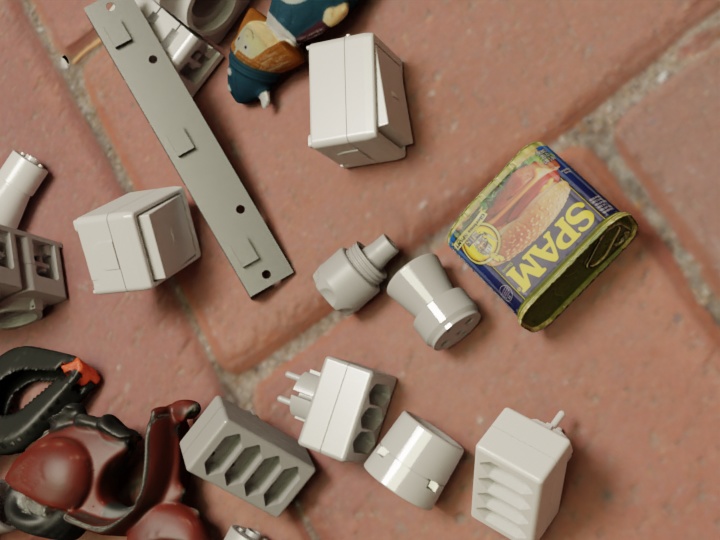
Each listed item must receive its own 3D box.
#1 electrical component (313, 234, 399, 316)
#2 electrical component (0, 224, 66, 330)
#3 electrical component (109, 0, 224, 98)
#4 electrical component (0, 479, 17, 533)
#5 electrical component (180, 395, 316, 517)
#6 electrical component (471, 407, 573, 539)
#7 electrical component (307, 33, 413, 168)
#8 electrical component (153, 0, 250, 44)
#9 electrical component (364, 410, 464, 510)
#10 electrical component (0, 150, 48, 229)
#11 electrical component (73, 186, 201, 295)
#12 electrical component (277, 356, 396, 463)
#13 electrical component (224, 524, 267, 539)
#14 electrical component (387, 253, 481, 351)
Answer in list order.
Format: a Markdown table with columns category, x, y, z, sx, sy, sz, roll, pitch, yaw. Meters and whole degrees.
| category | x | y | z | sx | sy | sz | roll | pitch | yaw |
| --- | --- | --- | --- | --- | --- | --- | --- | --- | --- |
| electrical component | 0.000 | 0.000 | 0.784 | 0.062 | 0.043 | 0.043 | -41 | 67 | 11 |
| electrical component | -0.355 | 0.024 | 0.903 | 0.186 | 0.105 | 0.060 | -19 | 73 | 20 |
| electrical component | -0.168 | -0.186 | 0.891 | 0.089 | 0.050 | 0.055 | 42 | 98 | 24 |
| electrical component | -0.310 | 0.202 | 0.882 | 0.055 | 0.045 | 0.045 | -27 | 70 | 17 |
| electrical component | -0.086 | 0.127 | 0.786 | 0.047 | 0.083 | 0.075 | -52 | 27 | 7 |
| electrical component | 0.113 | 0.123 | 0.698 | 0.047 | 0.083 | 0.075 | 27 | 53 | 25 |
| electrical component | 0.001 | -0.131 | 0.798 | 0.061 | 0.062 | 0.096 | -7 | 77 | 23 |
| electrical component | -0.106 | -0.266 | 0.857 | 0.062 | 0.089 | 0.150 | 41 | 98 | 25 |
| electrical component | 0.038 | 0.129 | 0.736 | 0.055 | 0.055 | 0.047 | 33 | 90 | 26 |
| electrical component | -0.302 | -0.071 | 0.934 | 0.044 | 0.044 | 0.065 | 33 | 89 | 26 |
| electrical component | -0.165 | -0.026 | 0.839 | 0.061 | 0.096 | 0.061 | -5 | 107 | 23 |
| electrical component | -0.025 | 0.095 | 0.774 | 0.077 | 0.047 | 0.065 | 17 | 87 | 26 |
| electrical component | -0.092 | 0.220 | 0.784 | 0.044 | 0.044 | 0.065 | 26 | 87 | 26 |
| electrical component | 0.052 | 0.023 | 0.755 | 0.045 | 0.045 | 0.055 | -42 | 67 | 11 |
